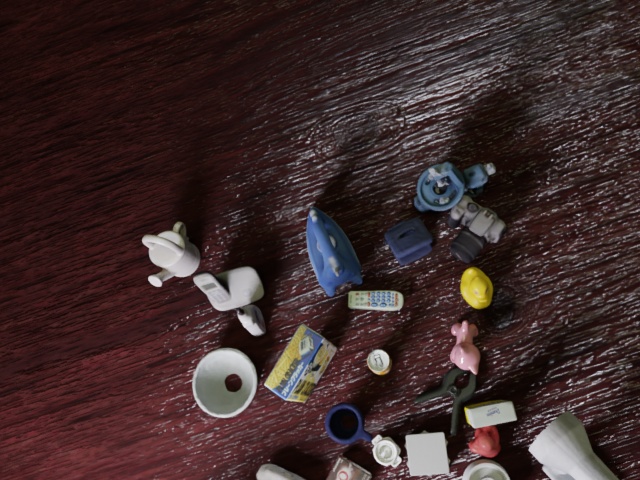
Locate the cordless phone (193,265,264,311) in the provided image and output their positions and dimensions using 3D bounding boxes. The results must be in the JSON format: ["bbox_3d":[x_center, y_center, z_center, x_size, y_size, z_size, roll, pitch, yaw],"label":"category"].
[{"bbox_3d":[-0.231,0.110,1.451,0.147,0.185,0.094,-20,71,3],"label":"cordless phone"}]

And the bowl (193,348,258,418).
[{"bbox_3d":[-0.228,0.358,1.433,0.167,0.075,0.167,-3,73,9],"label":"bowl"}]

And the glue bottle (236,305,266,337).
[{"bbox_3d":[-0.178,0.192,1.423,0.037,0.173,0.078,-23,70,2],"label":"glue bottle"}]

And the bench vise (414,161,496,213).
[{"bbox_3d":[0.327,-0.160,1.419,0.207,0.220,0.121,-38,71,-3],"label":"bench vise"}]

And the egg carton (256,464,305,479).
[{"bbox_3d":[-0.087,0.596,1.338,0.150,0.069,0.107,18,77,15],"label":"egg carton"}]

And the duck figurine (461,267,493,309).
[{"bbox_3d":[0.384,0.112,1.397,0.077,0.086,0.104,-15,71,5],"label":"duck figurine"}]

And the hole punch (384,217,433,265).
[{"bbox_3d":[0.223,-0.002,1.457,0.108,0.091,0.101,-27,70,1],"label":"hole punch"}]

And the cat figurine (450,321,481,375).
[{"bbox_3d":[0.342,0.251,1.344,0.067,0.118,0.128,1,73,10],"label":"cat figurine"}]

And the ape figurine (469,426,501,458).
[{"bbox_3d":[0.373,0.455,1.290,0.078,0.092,0.076,-27,70,1],"label":"ape figurine"}]

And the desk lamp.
[{"bbox_3d":[0.535,0.465,1.194,0.118,0.214,0.203,-41,71,-4],"label":"desk lamp"}]

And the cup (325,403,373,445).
[{"bbox_3d":[0.075,0.437,1.346,0.117,0.095,0.092,25,79,16],"label":"cup"}]

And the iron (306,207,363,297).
[{"bbox_3d":[0.013,0.005,1.464,0.118,0.141,0.258,-24,71,2],"label":"iron"}]

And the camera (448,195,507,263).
[{"bbox_3d":[0.374,-0.023,1.432,0.143,0.101,0.137,36,82,18],"label":"camera"}]

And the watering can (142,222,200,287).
[{"bbox_3d":[-0.394,0.035,1.497,0.101,0.194,0.173,-8,72,8],"label":"watering can"}]
